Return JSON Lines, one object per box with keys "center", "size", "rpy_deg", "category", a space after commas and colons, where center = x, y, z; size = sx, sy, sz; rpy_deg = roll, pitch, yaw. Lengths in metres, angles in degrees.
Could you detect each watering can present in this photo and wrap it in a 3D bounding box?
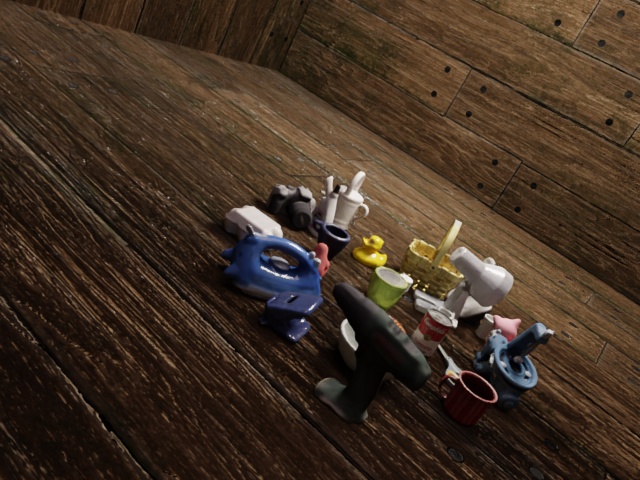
{"center": [0.083, -0.142, 1.864], "size": [0.173, 0.194, 0.101], "rpy_deg": [25, 22, -7], "category": "watering can"}

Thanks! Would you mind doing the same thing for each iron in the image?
{"center": [-0.086, 0.057, 1.296], "size": [0.259, 0.141, 0.118], "rpy_deg": [18, 24, -23], "category": "iron"}

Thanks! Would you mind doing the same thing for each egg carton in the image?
{"center": [-0.171, -0.029, 1.482], "size": [0.150, 0.069, 0.107], "rpy_deg": [35, 23, 16], "category": "egg carton"}

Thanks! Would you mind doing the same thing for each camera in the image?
{"center": [-0.074, -0.102, 1.716], "size": [0.143, 0.101, 0.136], "rpy_deg": [20, 23, -20], "category": "camera"}

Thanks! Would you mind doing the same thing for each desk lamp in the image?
{"center": [0.401, 0.135, 1.604], "size": [0.203, 0.213, 0.118], "rpy_deg": [25, 22, -7], "category": "desk lamp"}

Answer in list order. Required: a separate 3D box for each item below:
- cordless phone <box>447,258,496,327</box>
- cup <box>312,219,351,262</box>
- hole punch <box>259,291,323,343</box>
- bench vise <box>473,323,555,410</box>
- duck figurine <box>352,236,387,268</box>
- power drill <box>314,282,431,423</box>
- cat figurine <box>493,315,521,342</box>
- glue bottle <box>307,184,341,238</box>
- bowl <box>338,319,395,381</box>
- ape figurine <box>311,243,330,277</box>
{"center": [0.467, 0.149, 1.690], "size": [0.094, 0.185, 0.147], "rpy_deg": [19, 23, -21], "category": "cordless phone"}
{"center": [0.015, 0.006, 1.591], "size": [0.117, 0.095, 0.092], "rpy_deg": [34, 22, 14], "category": "cup"}
{"center": [-0.060, 0.145, 1.200], "size": [0.101, 0.091, 0.109], "rpy_deg": [32, 22, 10], "category": "hole punch"}
{"center": [0.458, 0.265, 1.376], "size": [0.122, 0.219, 0.207], "rpy_deg": [15, 25, -30], "category": "bench vise"}
{"center": [0.160, 0.030, 1.721], "size": [0.105, 0.086, 0.077], "rpy_deg": [23, 22, -13], "category": "duck figurine"}
{"center": [0.077, 0.218, 1.043], "size": [0.229, 0.208, 0.076], "rpy_deg": [35, 23, 17], "category": "power drill"}
{"center": [0.515, 0.270, 1.569], "size": [0.067, 0.117, 0.127], "rpy_deg": [13, 26, -32], "category": "cat figurine"}
{"center": [0.019, -0.092, 1.706], "size": [0.037, 0.173, 0.078], "rpy_deg": [2, 33, -47], "category": "glue bottle"}
{"center": [0.103, 0.241, 1.203], "size": [0.168, 0.074, 0.167], "rpy_deg": [24, 22, -10], "category": "bowl"}
{"center": [-0.006, 0.049, 1.475], "size": [0.078, 0.092, 0.076], "rpy_deg": [25, 22, -7], "category": "ape figurine"}
